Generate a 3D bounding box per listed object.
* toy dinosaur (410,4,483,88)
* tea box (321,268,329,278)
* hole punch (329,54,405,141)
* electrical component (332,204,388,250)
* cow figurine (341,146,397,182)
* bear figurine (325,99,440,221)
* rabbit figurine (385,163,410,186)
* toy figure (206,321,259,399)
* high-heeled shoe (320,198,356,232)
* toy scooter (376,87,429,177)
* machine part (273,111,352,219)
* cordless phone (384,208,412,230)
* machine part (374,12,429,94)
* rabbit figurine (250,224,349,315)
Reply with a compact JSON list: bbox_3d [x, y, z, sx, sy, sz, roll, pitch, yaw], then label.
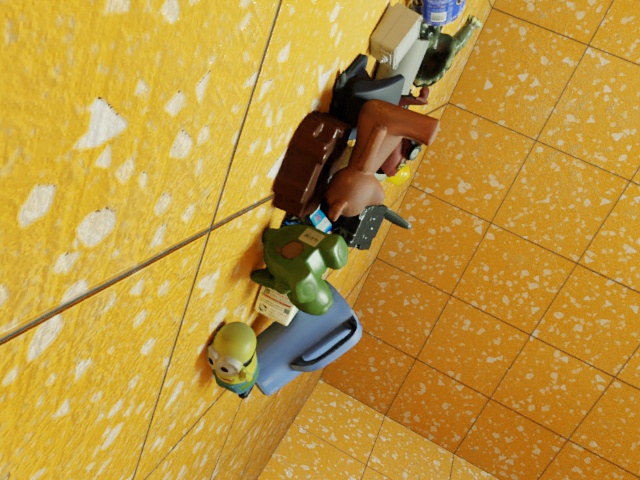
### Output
[{"bbox_3d":[0.253,-0.419,1.247,0.192,0.131,0.404,-51,174,1],"label":"toy dinosaur"},{"bbox_3d":[-0.027,0.053,1.142,0.098,0.068,0.169,-61,168,-11],"label":"tea box"},{"bbox_3d":[0.074,-0.228,0.899,0.116,0.092,0.142,-52,169,-33],"label":"hole punch"},{"bbox_3d":[0.093,-0.038,1.201,0.134,0.058,0.114,-1,119,-57],"label":"electrical component"},{"bbox_3d":[0.092,-0.149,1.134,0.195,0.127,0.085,-5,81,-62],"label":"cow figurine"},{"bbox_3d":[0.089,-0.112,0.835,0.120,0.132,0.195,-69,177,-82],"label":"bear figurine"},{"bbox_3d":[0.182,-0.239,1.317,0.173,0.122,0.162,-46,151,13],"label":"rabbit figurine"},{"bbox_3d":[-0.145,0.206,0.919,0.180,0.082,0.089,86,12,-56],"label":"toy figure"},{"bbox_3d":[0.011,-0.049,1.041,0.145,0.086,0.248,-41,176,13],"label":"high-heeled shoe"},{"bbox_3d":[0.145,-0.213,0.986,0.075,0.135,0.183,1,80,-54],"label":"toy scooter"},{"bbox_3d":[-0.009,-0.116,0.850,0.179,0.056,0.179,-60,170,-17],"label":"machine part"},{"bbox_3d":[0.156,-0.072,1.412,0.088,0.184,0.146,-61,170,9],"label":"cordless phone"},{"bbox_3d":[0.146,-0.320,1.047,0.079,0.079,0.243,-47,159,-57],"label":"machine part"},{"bbox_3d":[-0.038,0.065,0.884,0.121,0.159,0.170,-55,148,-31],"label":"rabbit figurine"}]
